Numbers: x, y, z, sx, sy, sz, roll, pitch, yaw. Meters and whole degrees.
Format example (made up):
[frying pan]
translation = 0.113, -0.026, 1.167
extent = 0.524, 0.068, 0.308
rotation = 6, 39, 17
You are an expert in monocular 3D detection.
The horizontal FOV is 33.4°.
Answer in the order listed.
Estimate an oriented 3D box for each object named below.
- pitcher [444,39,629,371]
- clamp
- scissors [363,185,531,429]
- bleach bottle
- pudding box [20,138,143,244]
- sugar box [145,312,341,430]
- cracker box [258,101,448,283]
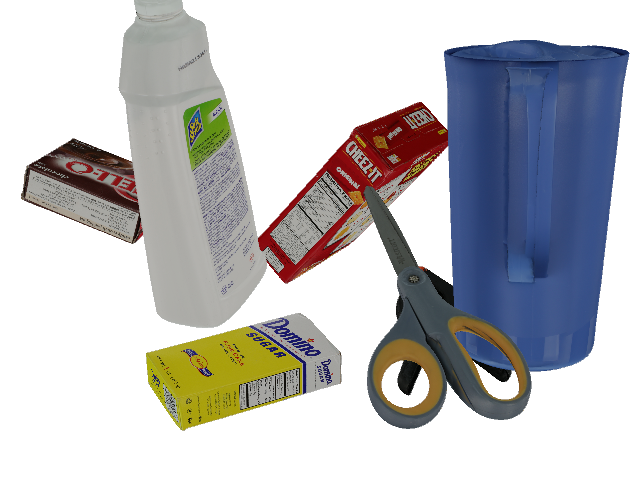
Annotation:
[pitcher]
translation = 0.156, -0.026, 0.804
extent = 0.149, 0.243, 0.145
rotation = -10, 18, -31
[clamp]
translation = 0.138, 0.096, 1.158
extent = 0.120, 0.171, 0.039
rotation = 4, -44, -6
[scissors]
translation = 0.042, 0.038, 0.624
extent = 0.096, 0.016, 0.202
rotation = -23, 45, -19
[bleach bottle]
translation = -0.094, -0.064, 0.761
extent = 0.068, 0.251, 0.102
rotation = 8, 35, 20
[pudding box]
translation = -0.195, -0.045, 0.954
extent = 0.113, 0.039, 0.090
rotation = 20, 23, 7
[sugar box]
translation = -0.076, 0.128, 1.073
extent = 0.176, 0.048, 0.093
rotation = -16, 31, -23
[cracker box]
translation = 0.037, -0.059, 1.257
extent = 0.214, 0.072, 0.163
rotation = -47, -10, 35
